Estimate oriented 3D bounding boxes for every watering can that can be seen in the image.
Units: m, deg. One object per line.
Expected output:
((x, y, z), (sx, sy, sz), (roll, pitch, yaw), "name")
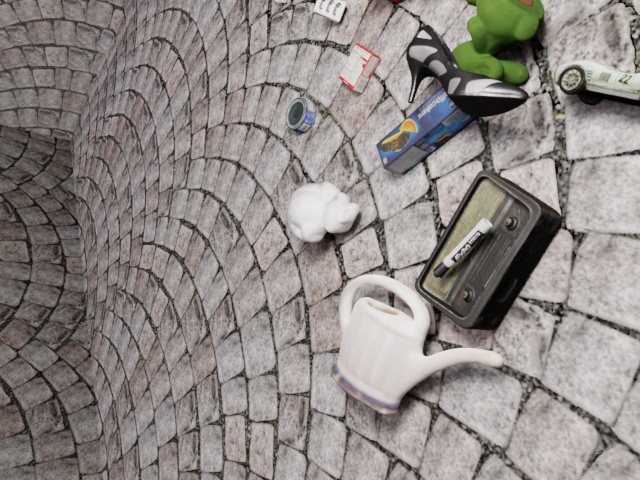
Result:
((0.134, 0.197, 0.883), (0.351, 0.104, 0.223), (30, 105, 49), "watering can")

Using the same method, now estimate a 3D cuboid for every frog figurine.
((0.003, -0.055, 1.096), (0.138, 0.121, 0.160), (-59, 28, -6), "frog figurine")
